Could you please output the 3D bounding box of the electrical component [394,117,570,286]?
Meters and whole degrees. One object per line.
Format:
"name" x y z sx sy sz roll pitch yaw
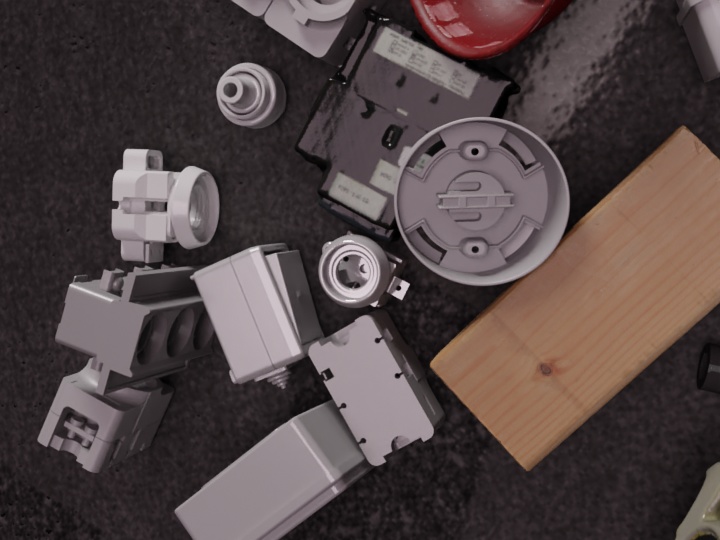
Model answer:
"electrical component" 0.069 -0.043 0.643 0.099 0.064 0.099 -1 101 -3

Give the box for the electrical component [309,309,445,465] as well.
"electrical component" 0.013 0.076 0.723 0.050 0.056 0.089 -30 86 14

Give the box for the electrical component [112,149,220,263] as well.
"electrical component" -0.135 -0.044 0.752 0.057 0.058 0.078 4 94 16

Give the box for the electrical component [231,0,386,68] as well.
"electrical component" -0.055 -0.215 0.719 0.150 0.062 0.089 35 101 9

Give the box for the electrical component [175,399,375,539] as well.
"electrical component" -0.050 0.141 0.716 0.109 0.109 0.056 -39 81 13

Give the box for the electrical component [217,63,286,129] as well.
"electrical component" -0.077 -0.119 0.730 0.043 0.062 0.043 1 94 14

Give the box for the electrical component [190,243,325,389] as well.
"electrical component" -0.062 0.033 0.736 0.061 0.062 0.096 -23 88 14

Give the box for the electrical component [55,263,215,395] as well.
"electrical component" -0.146 0.033 0.726 0.063 0.121 0.078 19 98 15

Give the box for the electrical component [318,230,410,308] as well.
"electrical component" 0.000 0.000 0.721 0.066 0.055 0.048 28 100 11

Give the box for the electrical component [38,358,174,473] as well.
"electrical component" -0.174 0.096 0.753 0.050 0.089 0.055 27 99 11

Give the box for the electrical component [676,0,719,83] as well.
"electrical component" 0.231 -0.153 0.626 0.078 0.113 0.057 -21 91 14
